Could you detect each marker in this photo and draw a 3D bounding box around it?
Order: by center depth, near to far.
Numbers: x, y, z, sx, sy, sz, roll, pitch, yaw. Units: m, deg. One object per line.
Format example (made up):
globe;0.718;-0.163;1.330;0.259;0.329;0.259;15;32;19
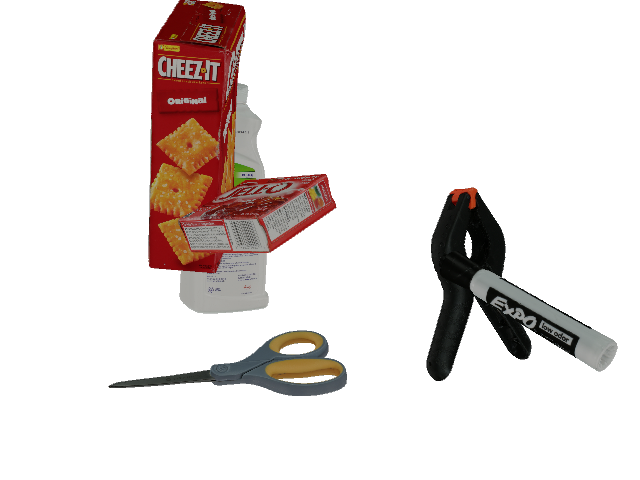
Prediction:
marker;0.115;0.037;0.614;0.020;0.020;0.121;0;25;-47

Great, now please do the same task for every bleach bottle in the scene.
bleach bottle;-0.098;-0.048;1.180;0.102;0.251;0.068;-3;19;-31

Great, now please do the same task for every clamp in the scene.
clamp;0.129;0.042;0.956;0.120;0.171;0.039;-19;7;-40

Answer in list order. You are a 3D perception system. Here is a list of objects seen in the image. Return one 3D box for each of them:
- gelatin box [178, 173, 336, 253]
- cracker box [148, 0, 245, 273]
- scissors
gelatin box;-0.046;-0.020;0.757;0.089;0.030;0.073;0;26;45
cracker box;-0.114;-0.101;0.995;0.072;0.214;0.164;6;25;-2
scissors;-0.076;0.107;0.940;0.202;0.016;0.096;2;27;5
